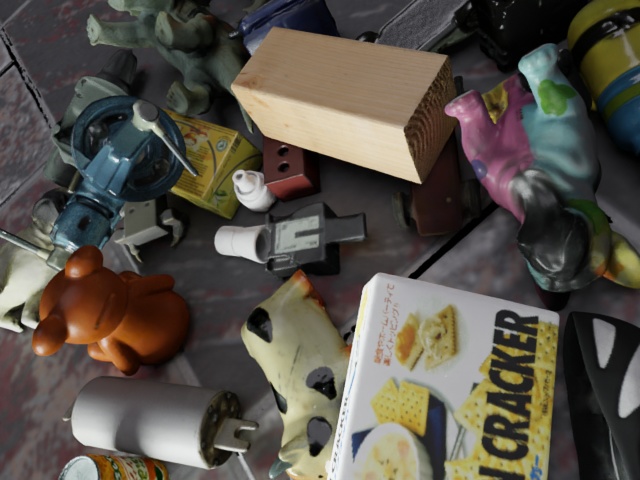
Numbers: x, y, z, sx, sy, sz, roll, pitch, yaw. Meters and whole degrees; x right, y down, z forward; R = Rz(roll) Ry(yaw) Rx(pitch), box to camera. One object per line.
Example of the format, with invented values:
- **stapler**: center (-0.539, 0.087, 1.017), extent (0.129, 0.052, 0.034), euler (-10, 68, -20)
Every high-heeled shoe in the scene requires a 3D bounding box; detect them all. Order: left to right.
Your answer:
- **high-heeled shoe**: center (0.194, 0.173, 0.400), extent (0.145, 0.086, 0.249), euler (40, 73, 17)

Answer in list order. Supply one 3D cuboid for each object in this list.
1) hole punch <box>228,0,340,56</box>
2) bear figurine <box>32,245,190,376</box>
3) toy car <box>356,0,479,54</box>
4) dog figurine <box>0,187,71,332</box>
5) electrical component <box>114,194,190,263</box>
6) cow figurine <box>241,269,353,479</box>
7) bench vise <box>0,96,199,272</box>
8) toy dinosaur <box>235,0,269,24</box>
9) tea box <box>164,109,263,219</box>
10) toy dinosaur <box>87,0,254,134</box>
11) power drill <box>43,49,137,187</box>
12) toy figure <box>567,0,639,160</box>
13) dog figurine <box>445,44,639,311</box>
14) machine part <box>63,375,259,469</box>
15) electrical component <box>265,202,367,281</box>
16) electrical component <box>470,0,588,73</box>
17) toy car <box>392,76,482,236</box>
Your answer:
- **hole punch**: center (-0.027, -0.238, 0.666), extent (0.142, 0.115, 0.092), euler (-23, 70, 14)
- **bear figurine**: center (-0.234, 0.076, 0.574), extent (0.132, 0.195, 0.120), euler (9, 76, 28)
- **toy car**: center (0.116, -0.239, 0.624), extent (0.202, 0.056, 0.073), euler (-37, 69, 16)
- **dog figurine**: center (-0.411, 0.018, 0.747), extent (0.173, 0.121, 0.190), euler (2, 56, 21)
- **electrical component**: center (-0.222, -0.021, 0.697), extent (0.102, 0.045, 0.078), euler (-25, 59, 13)
- **cow figurine**: center (-0.012, 0.140, 0.514), extent (0.127, 0.085, 0.195), euler (-35, 61, 0)
- **bench vise**: center (-0.219, -0.072, 0.564), extent (0.223, 0.128, 0.241), euler (-56, 18, -27)
- **toy dinosaur**: center (-0.084, -0.464, 0.786), extent (0.199, 0.105, 0.472), euler (-26, 48, 21)
- **tea box**: center (-0.169, -0.103, 0.694), extent (0.170, 0.068, 0.098), euler (24, 83, 29)
- **toy dinosaur**: center (-0.170, -0.271, 0.732), extent (0.405, 0.192, 0.131), euler (46, 134, 15)
- **power drill**: center (-0.309, -0.175, 0.740), extent (0.207, 0.086, 0.232), euler (24, 86, 58)
- **toy figure**: center (0.292, -0.147, 0.496), extent (0.082, 0.089, 0.180), euler (-11, 61, 6)
- **dog figurine**: center (0.211, -0.052, 0.488), extent (0.108, 0.191, 0.219), euler (-23, 90, 34)
- **machine part**: center (-0.174, 0.189, 0.570), extent (0.243, 0.079, 0.079), euler (-1, 69, 25)
- **electrical component**: center (-0.001, -0.002, 0.589), extent (0.119, 0.047, 0.075), euler (-13, 65, 18)
- **electrical component**: center (0.228, -0.255, 0.555), extent (0.134, 0.114, 0.058), euler (-33, 62, 10)
- **toy car**: center (0.119, -0.091, 0.571), extent (0.089, 0.053, 0.202), euler (-9, 62, 14)
